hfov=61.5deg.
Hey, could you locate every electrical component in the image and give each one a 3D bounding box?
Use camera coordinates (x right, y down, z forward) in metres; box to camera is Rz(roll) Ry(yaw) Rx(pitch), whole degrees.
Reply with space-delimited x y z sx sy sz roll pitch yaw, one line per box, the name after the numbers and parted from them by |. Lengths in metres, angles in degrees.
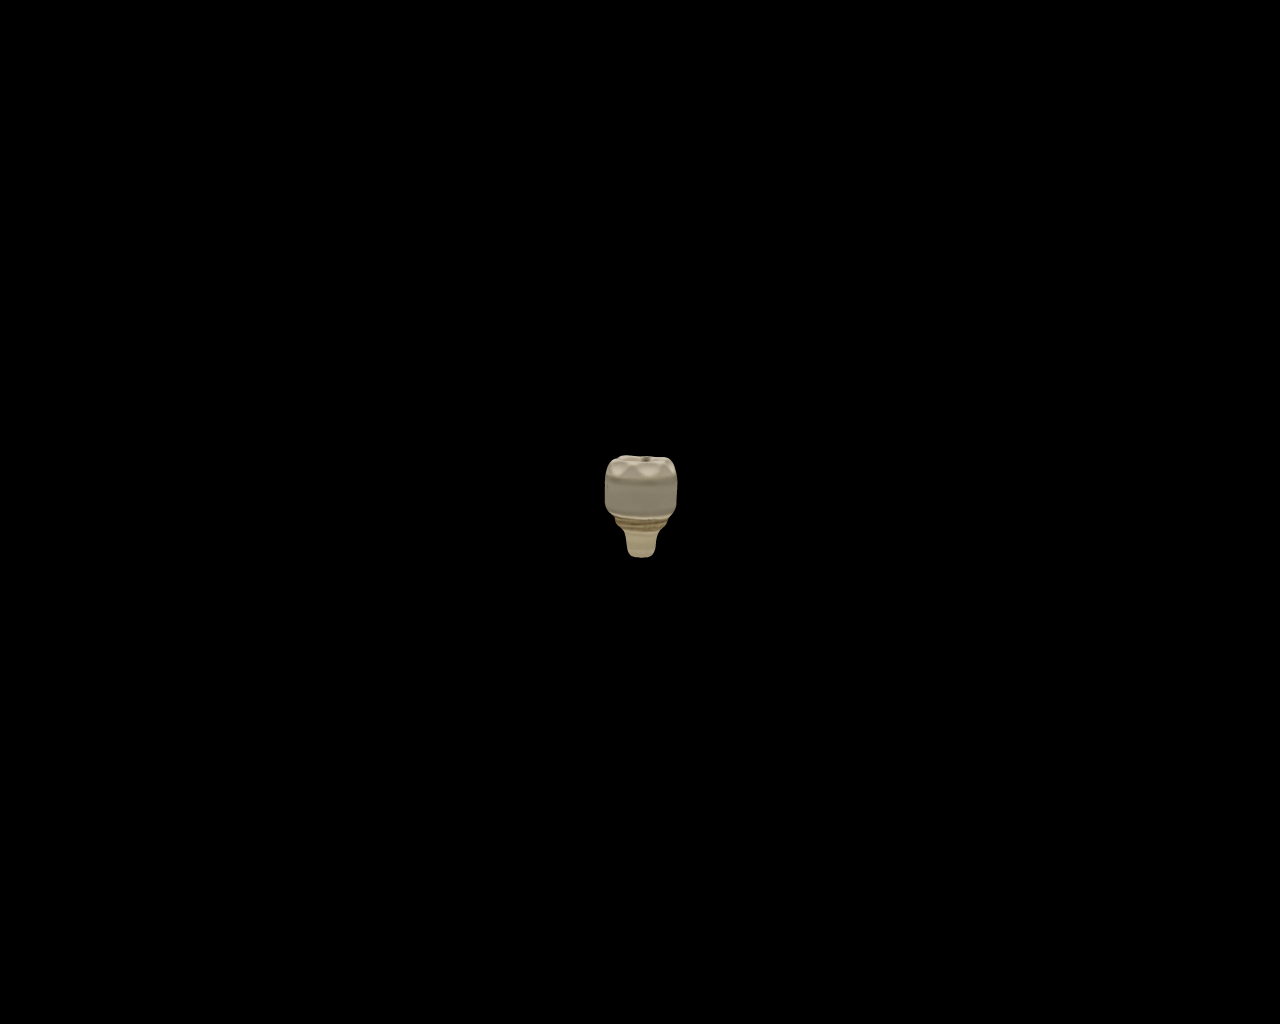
0.001 -0.003 0.650 0.043 0.062 0.043 0 10 0 | electrical component
